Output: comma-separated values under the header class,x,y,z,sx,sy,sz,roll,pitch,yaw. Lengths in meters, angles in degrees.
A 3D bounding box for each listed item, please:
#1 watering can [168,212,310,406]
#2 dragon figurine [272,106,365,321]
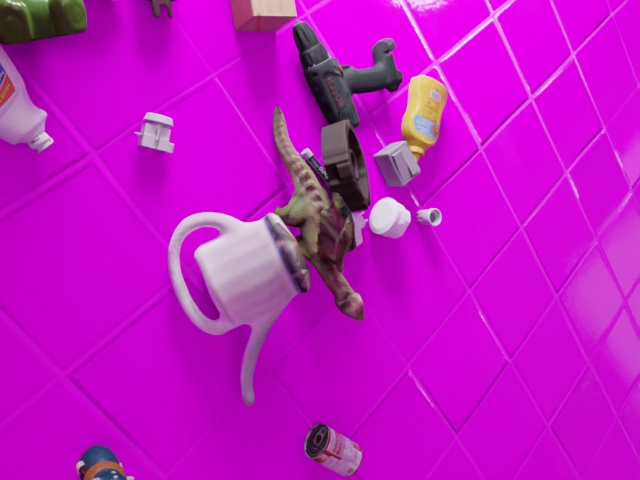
class,x,y,z,sx,sy,sz,roll,pitch,yaw
watering can,-0.118,0.100,0.898,0.225,0.104,0.345,-26,101,-6
dragon figurine,0.003,-0.046,0.915,0.123,0.243,0.407,-20,102,-24
